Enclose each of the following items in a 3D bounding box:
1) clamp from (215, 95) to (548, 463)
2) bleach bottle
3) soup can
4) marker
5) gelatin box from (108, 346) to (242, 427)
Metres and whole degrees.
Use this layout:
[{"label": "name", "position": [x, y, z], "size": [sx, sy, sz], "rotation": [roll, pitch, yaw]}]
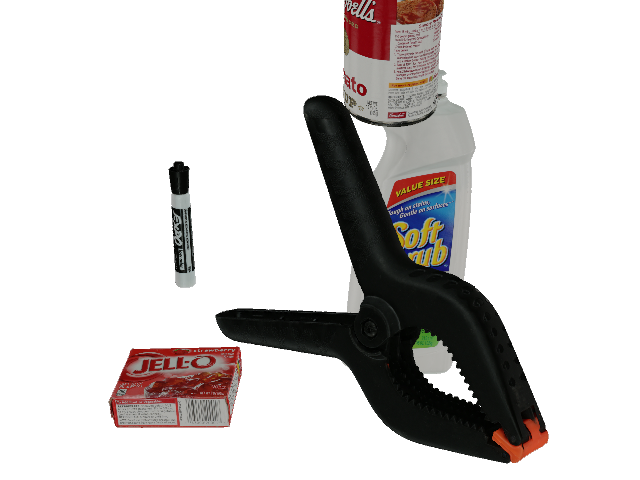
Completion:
[{"label": "clamp", "position": [0.036, 0.032, 0.562], "size": [0.210, 0.165, 0.036], "rotation": [35, 31, 30]}, {"label": "bleach bottle", "position": [0.071, -0.016, 0.881], "size": [0.102, 0.251, 0.068], "rotation": [3, 20, 3]}, {"label": "soup can", "position": [0.050, -0.137, 0.724], "size": [0.068, 0.102, 0.068], "rotation": [0, 36, 0]}, {"label": "marker", "position": [-0.128, -0.015, 0.989], "size": [0.020, 0.121, 0.020], "rotation": [-1, 22, 0]}, {"label": "gelatin box", "position": [-0.108, 0.110, 0.810], "size": [0.089, 0.030, 0.073], "rotation": [-1, 24, 5]}]
